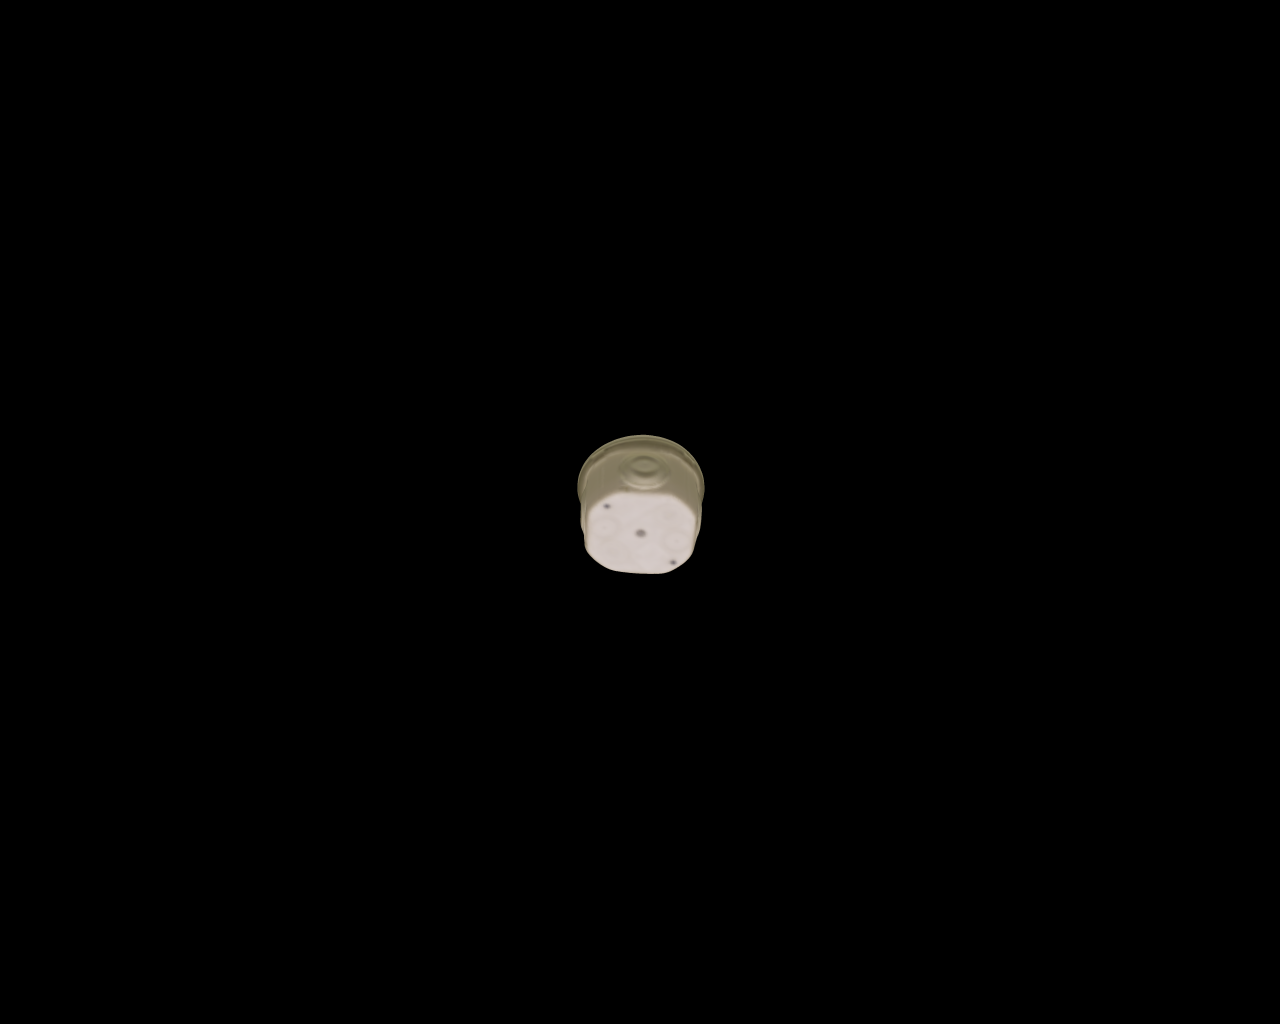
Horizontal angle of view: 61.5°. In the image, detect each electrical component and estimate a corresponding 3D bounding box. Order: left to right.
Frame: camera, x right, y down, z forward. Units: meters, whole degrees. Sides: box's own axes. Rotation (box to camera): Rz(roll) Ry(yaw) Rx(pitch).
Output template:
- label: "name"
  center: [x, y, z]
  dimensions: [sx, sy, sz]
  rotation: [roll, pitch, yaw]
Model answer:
- label: "electrical component"
  center: [0.001, -0.003, 0.650]
  dimensions: [0.080, 0.080, 0.051]
  rotation: [0, 40, 0]
